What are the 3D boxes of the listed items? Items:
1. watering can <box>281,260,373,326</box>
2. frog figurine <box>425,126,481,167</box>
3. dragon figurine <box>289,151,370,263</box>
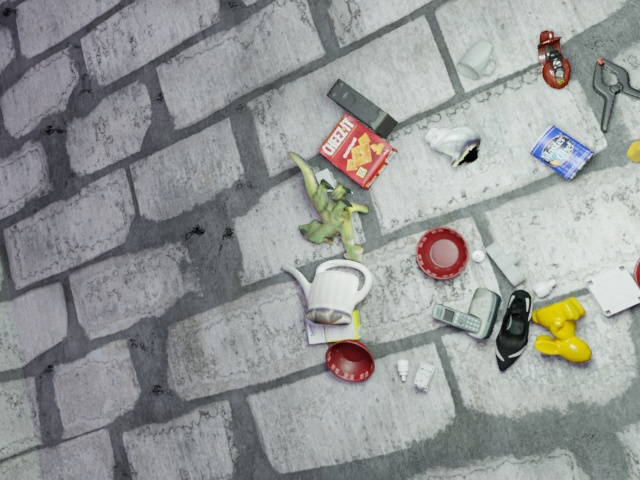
[{"bbox_3d":[0.006,0.169,1.692,0.347,0.102,0.229,-2,59,27],"label":"watering can"},{"bbox_3d":[0.407,-0.310,1.584,0.138,0.120,0.162,-30,63,-16],"label":"frog figurine"},{"bbox_3d":[0.005,-0.086,1.707,0.413,0.124,0.238,42,120,11],"label":"dragon figurine"}]
